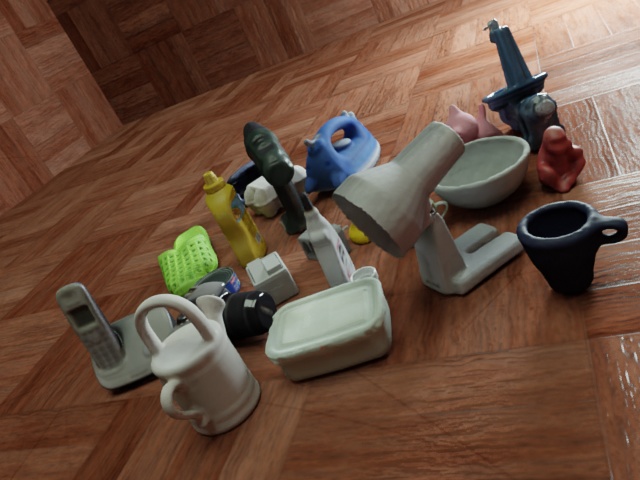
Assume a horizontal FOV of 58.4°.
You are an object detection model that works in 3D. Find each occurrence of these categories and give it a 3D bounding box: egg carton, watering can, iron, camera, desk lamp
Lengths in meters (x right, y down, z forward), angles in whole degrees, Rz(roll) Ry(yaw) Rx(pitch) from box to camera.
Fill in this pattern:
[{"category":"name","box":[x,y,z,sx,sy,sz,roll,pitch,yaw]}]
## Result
[{"category":"egg carton","box":[-0.097,-0.115,1.299,0.150,0.069,0.107,-38,28,-22]},{"category":"watering can","box":[-0.164,0.143,0.736,0.101,0.194,0.172,-25,26,2]},{"category":"iron","box":[0.048,-0.210,1.258,0.118,0.142,0.259,-5,33,37]},{"category":"camera","box":[-0.146,0.120,0.870,0.136,0.101,0.143,-12,30,28]},{"category":"desk lamp","box":[0.142,-0.033,0.761,0.203,0.214,0.117,-33,27,-14]}]

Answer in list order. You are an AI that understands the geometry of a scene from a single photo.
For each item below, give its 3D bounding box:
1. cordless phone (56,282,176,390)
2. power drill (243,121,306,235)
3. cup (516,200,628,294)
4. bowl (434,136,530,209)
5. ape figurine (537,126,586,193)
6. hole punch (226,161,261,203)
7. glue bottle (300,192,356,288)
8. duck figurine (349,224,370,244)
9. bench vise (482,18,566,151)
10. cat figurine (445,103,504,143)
[{"category":"cordless phone","box":[-0.316,0.134,0.903,0.147,0.185,0.094,-25,26,3]},{"category":"power drill","box":[-0.084,-0.125,1.144,0.075,0.209,0.229,-29,26,-5]},{"category":"cup","box":[0.299,0.013,0.667,0.117,0.095,0.092,-4,33,38]},{"category":"bowl","box":[0.263,-0.099,0.933,0.167,0.075,0.167,-21,26,11]},{"category":"ape figurine","box":[0.363,-0.130,0.877,0.077,0.092,0.076,-23,26,6]},{"category":"hole punch","box":[-0.188,-0.145,1.413,0.109,0.091,0.100,-40,29,-25]},{"category":"glue bottle","box":[0.008,0.003,0.863,0.037,0.173,0.078,-20,27,12]},{"category":"duck figurine","box":[0.083,-0.055,1.003,0.105,0.086,0.077,-37,28,-21]},{"category":"bench vise","box":[0.364,-0.284,1.016,0.121,0.220,0.206,-31,26,-10]},{"category":"cat figurine","box":[0.278,-0.205,1.067,0.128,0.118,0.067,-41,30,-28]}]
